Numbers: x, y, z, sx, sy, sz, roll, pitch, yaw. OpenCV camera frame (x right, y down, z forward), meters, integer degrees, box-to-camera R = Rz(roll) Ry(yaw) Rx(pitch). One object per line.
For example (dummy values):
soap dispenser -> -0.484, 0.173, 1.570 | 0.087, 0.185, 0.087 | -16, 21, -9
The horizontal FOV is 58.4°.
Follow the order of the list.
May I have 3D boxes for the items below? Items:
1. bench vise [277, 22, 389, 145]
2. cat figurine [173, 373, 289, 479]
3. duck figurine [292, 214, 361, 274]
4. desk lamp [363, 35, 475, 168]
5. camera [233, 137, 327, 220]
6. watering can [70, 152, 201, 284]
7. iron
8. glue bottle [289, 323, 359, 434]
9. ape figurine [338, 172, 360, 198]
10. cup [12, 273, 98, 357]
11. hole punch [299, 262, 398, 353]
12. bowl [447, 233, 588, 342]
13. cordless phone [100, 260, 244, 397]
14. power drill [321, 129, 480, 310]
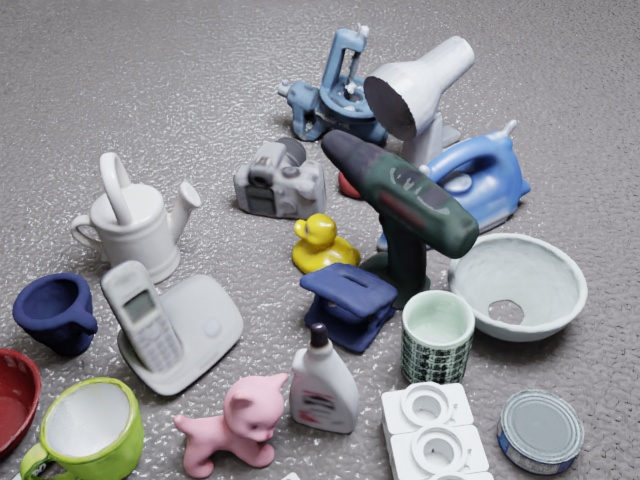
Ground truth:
bench vise -> 0.020, -0.267, 1.001 | 0.207, 0.220, 0.121 | 0, 44, 5
cat figurine -> -0.090, 0.188, 0.605 | 0.128, 0.118, 0.067 | -10, 44, -6
duck figurine -> 0.007, 0.003, 0.815 | 0.104, 0.086, 0.078 | 17, 47, 21
desk lamp -> 0.174, -0.211, 0.935 | 0.204, 0.214, 0.117 | -30, 49, -24
camera -> -0.054, -0.114, 0.932 | 0.143, 0.101, 0.137 | 9, 45, 13
watering can -> -0.258, -0.038, 0.800 | 0.173, 0.194, 0.100 | -28, 48, -23
iron -> 0.194, -0.082, 0.850 | 0.259, 0.142, 0.118 | -25, 47, -20
glue bottle -> 0.002, 0.143, 0.604 | 0.078, 0.173, 0.037 | 6, 44, 11
ape figurine -> 0.067, -0.119, 0.935 | 0.076, 0.092, 0.078 | 1, 44, 6
cup -> -0.314, 0.107, 0.724 | 0.117, 0.095, 0.092 | 20, 48, 23
hole punch -> 0.037, 0.070, 0.738 | 0.108, 0.091, 0.101 | 24, 50, 27
bowl -> 0.245, 0.072, 0.733 | 0.167, 0.075, 0.167 | -2, 43, 2
cordless phone -> -0.174, 0.080, 0.676 | 0.093, 0.185, 0.148 | 27, 52, 29
power drill -> 0.092, -0.017, 0.741 | 0.228, 0.209, 0.076 | 31, 54, 31
